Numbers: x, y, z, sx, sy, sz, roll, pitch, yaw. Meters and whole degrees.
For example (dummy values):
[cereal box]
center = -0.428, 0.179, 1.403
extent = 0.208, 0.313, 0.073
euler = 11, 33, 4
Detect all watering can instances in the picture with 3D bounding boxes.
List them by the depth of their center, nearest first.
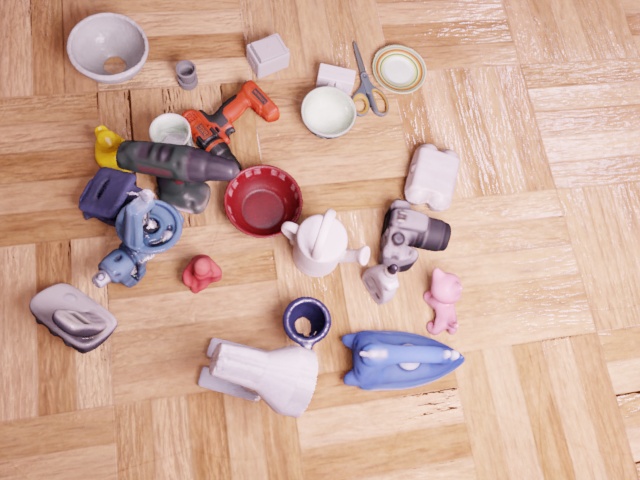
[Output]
[watering can]
center = 0.011, 0.002, 1.114
extent = 0.173, 0.194, 0.101
euler = 2, 73, -7

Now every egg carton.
[egg carton]
center = 0.245, -0.138, 1.255
extent = 0.107, 0.069, 0.150
euler = 16, 71, -2

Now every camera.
[camera]
center = 0.200, -0.006, 1.191
extent = 0.137, 0.100, 0.143
euler = 12, 72, -4

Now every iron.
[iron]
center = 0.176, 0.223, 1.095
extent = 0.258, 0.141, 0.118
euler = 0, 73, -8

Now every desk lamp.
[desk lamp]
center = -0.115, 0.236, 1.014
extent = 0.203, 0.213, 0.118
euler = 14, 71, -3

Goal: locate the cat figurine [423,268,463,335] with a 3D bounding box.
[cat figurine]
center = 0.255, 0.122, 1.150
extent = 0.067, 0.117, 0.128
euler = -5, 74, -9

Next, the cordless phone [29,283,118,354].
[cordless phone]
center = -0.451, 0.129, 1.016
extent = 0.147, 0.185, 0.094
euler = 32, 72, 3

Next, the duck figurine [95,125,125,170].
[duck figurine]
center = -0.425, -0.187, 1.170
extent = 0.077, 0.086, 0.104
euler = -32, 79, -15

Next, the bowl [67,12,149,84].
[bowl]
center = -0.451, -0.401, 1.239
extent = 0.167, 0.074, 0.167
euler = 2, 73, -7

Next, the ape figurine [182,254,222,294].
[ape figurine]
center = -0.230, 0.060, 1.117
extent = 0.078, 0.092, 0.076
euler = 6, 72, -6

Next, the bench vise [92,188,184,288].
[bench vise]
center = -0.331, 0.000, 1.054
extent = 0.121, 0.219, 0.207
euler = 20, 71, -1

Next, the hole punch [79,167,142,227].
[hole punch]
center = -0.420, -0.088, 1.137
extent = 0.101, 0.091, 0.109
euler = 22, 71, 0

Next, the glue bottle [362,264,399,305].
[glue bottle]
center = 0.126, 0.075, 1.118
extent = 0.037, 0.173, 0.078
euler = -27, 78, -14

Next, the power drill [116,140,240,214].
[power drill]
center = -0.266, -0.124, 1.108
extent = 0.229, 0.208, 0.075
euler = 12, 72, -4

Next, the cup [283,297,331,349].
[cup]
center = -0.028, 0.176, 1.107
extent = 0.092, 0.095, 0.118
euler = 0, 73, -8
